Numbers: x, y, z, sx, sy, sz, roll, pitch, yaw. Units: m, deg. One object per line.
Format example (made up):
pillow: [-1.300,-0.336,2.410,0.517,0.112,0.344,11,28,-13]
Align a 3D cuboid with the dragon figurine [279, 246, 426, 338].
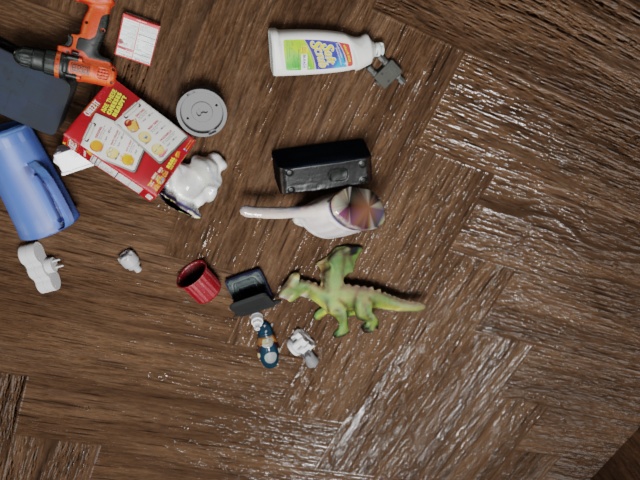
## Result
dragon figurine: [0.090,0.130,1.437,0.411,0.124,0.238,-11,113,-7]

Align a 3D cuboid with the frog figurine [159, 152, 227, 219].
frog figurine: [-0.300,-0.144,1.212,0.136,0.122,0.161,33,73,-18]

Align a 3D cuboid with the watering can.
watering can: [0.004,-0.062,1.233,0.347,0.222,0.105,5,78,-33]
